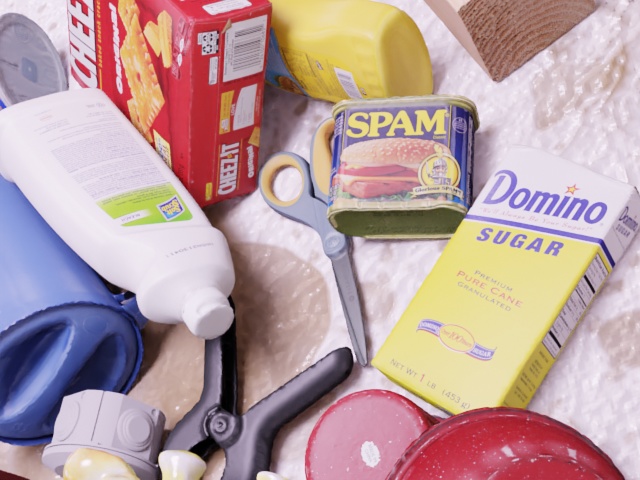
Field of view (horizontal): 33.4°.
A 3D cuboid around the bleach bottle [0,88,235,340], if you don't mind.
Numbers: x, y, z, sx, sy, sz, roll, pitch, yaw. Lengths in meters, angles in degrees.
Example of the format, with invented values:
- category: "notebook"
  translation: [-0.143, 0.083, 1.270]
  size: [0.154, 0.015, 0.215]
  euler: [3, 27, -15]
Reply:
- category: "bleach bottle"
  translation: [-0.141, -0.016, 0.753]
  size: [0.102, 0.068, 0.251]
  euler: [-21, 46, -25]

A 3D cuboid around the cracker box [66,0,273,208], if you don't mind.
- category: "cracker box"
  translation: [-0.125, -0.150, 0.823]
  size: [0.072, 0.164, 0.214]
  euler: [-20, 47, -29]

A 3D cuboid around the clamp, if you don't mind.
- category: "clamp"
  translation: [-0.065, 0.120, 0.730]
  size: [0.120, 0.039, 0.171]
  euler: [31, 83, 37]

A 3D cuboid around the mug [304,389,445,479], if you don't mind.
- category: "mug"
  translation: [0.036, 0.147, 0.634]
  size: [0.093, 0.081, 0.117]
  euler: [31, 83, 36]

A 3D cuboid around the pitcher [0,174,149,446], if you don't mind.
- category: "pitcher"
  translation: [-0.234, 0.025, 0.825]
  size: [0.243, 0.148, 0.145]
  euler: [49, 126, 40]

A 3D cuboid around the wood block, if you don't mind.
- category: "wood block"
  translation: [0.099, -0.227, 0.784]
  size: [0.090, 0.090, 0.206]
  euler: [-36, 53, 7]

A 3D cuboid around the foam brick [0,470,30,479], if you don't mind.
- category: "foam brick"
  translation: [-0.233, 0.212, 0.768]
  size: [0.051, 0.053, 0.078]
  euler: [-38, 53, 7]

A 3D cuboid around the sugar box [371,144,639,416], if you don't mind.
- category: "sugar box"
  translation: [0.119, 0.030, 0.671]
  size: [0.093, 0.048, 0.176]
  euler: [27, 82, 36]

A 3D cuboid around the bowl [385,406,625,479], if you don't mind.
- category: "bowl"
  translation: [0.109, 0.161, 0.550]
  size: [0.162, 0.055, 0.162]
  euler: [4, 69, -10]

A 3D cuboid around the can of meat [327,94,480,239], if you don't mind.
- category: "can of meat"
  translation: [0.056, -0.048, 0.731]
  size: [0.102, 0.057, 0.084]
  euler: [-1, 67, 15]

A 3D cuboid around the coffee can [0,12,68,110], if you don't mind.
- category: "coffee can"
  translation: [-0.314, -0.134, 0.959]
  size: [0.140, 0.102, 0.103]
  euler: [-14, 60, 22]

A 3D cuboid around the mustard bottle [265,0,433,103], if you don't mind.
- category: "mustard bottle"
  translation: [-0.012, -0.146, 0.801]
  size: [0.192, 0.096, 0.058]
  euler: [19, 68, 35]

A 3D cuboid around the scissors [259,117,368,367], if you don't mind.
- category: "scissors"
  translation: [-0.005, 0.001, 0.772]
  size: [0.096, 0.016, 0.201]
  euler: [-10, 61, 26]
